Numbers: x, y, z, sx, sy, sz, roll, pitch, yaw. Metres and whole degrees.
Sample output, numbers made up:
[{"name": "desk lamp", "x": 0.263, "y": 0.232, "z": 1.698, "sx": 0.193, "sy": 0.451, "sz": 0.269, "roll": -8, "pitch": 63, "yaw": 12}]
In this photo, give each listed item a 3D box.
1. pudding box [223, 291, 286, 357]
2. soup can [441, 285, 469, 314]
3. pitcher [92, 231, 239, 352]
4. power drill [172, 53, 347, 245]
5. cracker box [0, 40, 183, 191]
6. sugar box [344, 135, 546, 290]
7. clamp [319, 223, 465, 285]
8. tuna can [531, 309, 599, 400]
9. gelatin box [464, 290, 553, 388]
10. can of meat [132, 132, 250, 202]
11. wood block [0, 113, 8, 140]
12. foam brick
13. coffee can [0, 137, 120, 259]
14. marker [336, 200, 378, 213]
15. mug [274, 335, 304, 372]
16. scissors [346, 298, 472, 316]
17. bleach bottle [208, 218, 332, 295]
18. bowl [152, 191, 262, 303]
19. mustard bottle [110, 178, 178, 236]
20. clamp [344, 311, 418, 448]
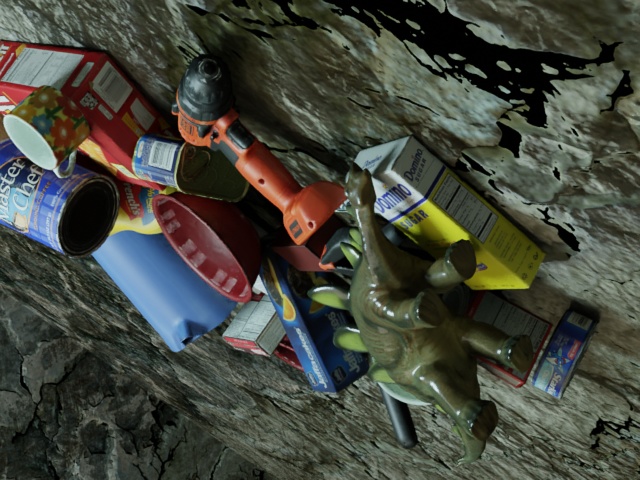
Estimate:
[{"name": "pudding box", "x": -0.072, "y": 0.104, "z": 1.474, "sx": 0.039, "sy": 0.113, "sz": 0.090, "roll": 45, "pitch": 157, "yaw": -29}, {"name": "soup can", "x": 0.103, "y": 0.060, "z": 1.161, "sx": 0.102, "sy": 0.068, "sz": 0.068, "roll": 16, "pitch": 157, "yaw": 35}, {"name": "pitcher", "x": -0.225, "y": 0.019, "z": 1.449, "sx": 0.242, "sy": 0.145, "sz": 0.149, "roll": 50, "pitch": 158, "yaw": -17}, {"name": "power drill", "x": -0.059, "y": -0.085, "z": 0.999, "sx": 0.187, "sy": 0.057, "sz": 0.184, "roll": 45, "pitch": 169, "yaw": 0}, {"name": "cracker box", "x": -0.272, "y": -0.141, "z": 1.207, "sx": 0.214, "sy": 0.072, "sz": 0.164, "roll": 14, "pitch": 155, "yaw": 42}, {"name": "sugar box", "x": 0.113, "y": -0.020, "z": 0.972, "sx": 0.176, "sy": 0.048, "sz": 0.093, "roll": 36, "pitch": 161, "yaw": -19}, {"name": "clamp", "x": 0.077, "y": 0.017, "z": 1.108, "sx": 0.172, "sy": 0.039, "sz": 0.120, "roll": -11, "pitch": 133, "yaw": 48}, {"name": "tuna can", "x": 0.242, "y": 0.112, "z": 1.055, "sx": 0.034, "sy": 0.086, "sz": 0.086, "roll": 26, "pitch": 162, "yaw": 17}, {"name": "gelatin box", "x": 0.190, "y": 0.104, "z": 1.131, "sx": 0.089, "sy": 0.073, "sz": 0.030, "roll": 29, "pitch": 161, "yaw": 5}, {"name": "can of meat", "x": -0.138, "y": -0.080, "z": 1.142, "sx": 0.084, "sy": 0.057, "sz": 0.101, "roll": 16, "pitch": -175, "yaw": 43}, {"name": "wood block", "x": -0.382, "y": -0.141, "z": 1.347, "sx": 0.090, "sy": 0.090, "sz": 0.206, "roll": 9, "pitch": 152, "yaw": 47}, {"name": "foam brick", "x": -0.008, "y": 0.001, "z": 1.202, "sx": 0.051, "sy": 0.053, "sz": 0.078, "roll": 40, "pitch": 160, "yaw": -26}, {"name": "coffee can", "x": -0.321, "y": -0.050, "z": 1.246, "sx": 0.140, "sy": 0.102, "sz": 0.102, "roll": 23, "pitch": 160, "yaw": 25}, {"name": "marker", "x": 0.032, "y": -0.037, "z": 1.093, "sx": 0.020, "sy": 0.020, "sz": 0.121, "roll": 41, "pitch": 159, "yaw": -29}, {"name": "mug", "x": -0.025, "y": 0.132, "z": 1.522, "sx": 0.117, "sy": 0.081, "sz": 0.093, "roll": 27, "pitch": 161, "yaw": 11}, {"name": "scissors", "x": 0.122, "y": 0.083, "z": 1.214, "sx": 0.202, "sy": 0.016, "sz": 0.096, "roll": 12, "pitch": 149, "yaw": 14}, {"name": "bleach bottle", "x": -0.048, "y": 0.047, "z": 1.373, "sx": 0.250, "sy": 0.068, "sz": 0.103, "roll": 35, "pitch": 162, "yaw": -22}, {"name": "bowl", "x": -0.118, "y": -0.005, "z": 1.222, "sx": 0.162, "sy": 0.055, "sz": 0.162, "roll": 39, "pitch": 157, "yaw": 19}, {"name": "mustard bottle", "x": -0.219, "y": -0.054, "z": 1.297, "sx": 0.192, "sy": 0.096, "sz": 0.058, "roll": -5, "pitch": 175, "yaw": 20}, {"name": "clamp", "x": 0.084, "y": 0.139, "z": 1.365, "sx": 0.036, "sy": 0.164, "sz": 0.210, "roll": -25, "pitch": 105, "yaw": 31}]
